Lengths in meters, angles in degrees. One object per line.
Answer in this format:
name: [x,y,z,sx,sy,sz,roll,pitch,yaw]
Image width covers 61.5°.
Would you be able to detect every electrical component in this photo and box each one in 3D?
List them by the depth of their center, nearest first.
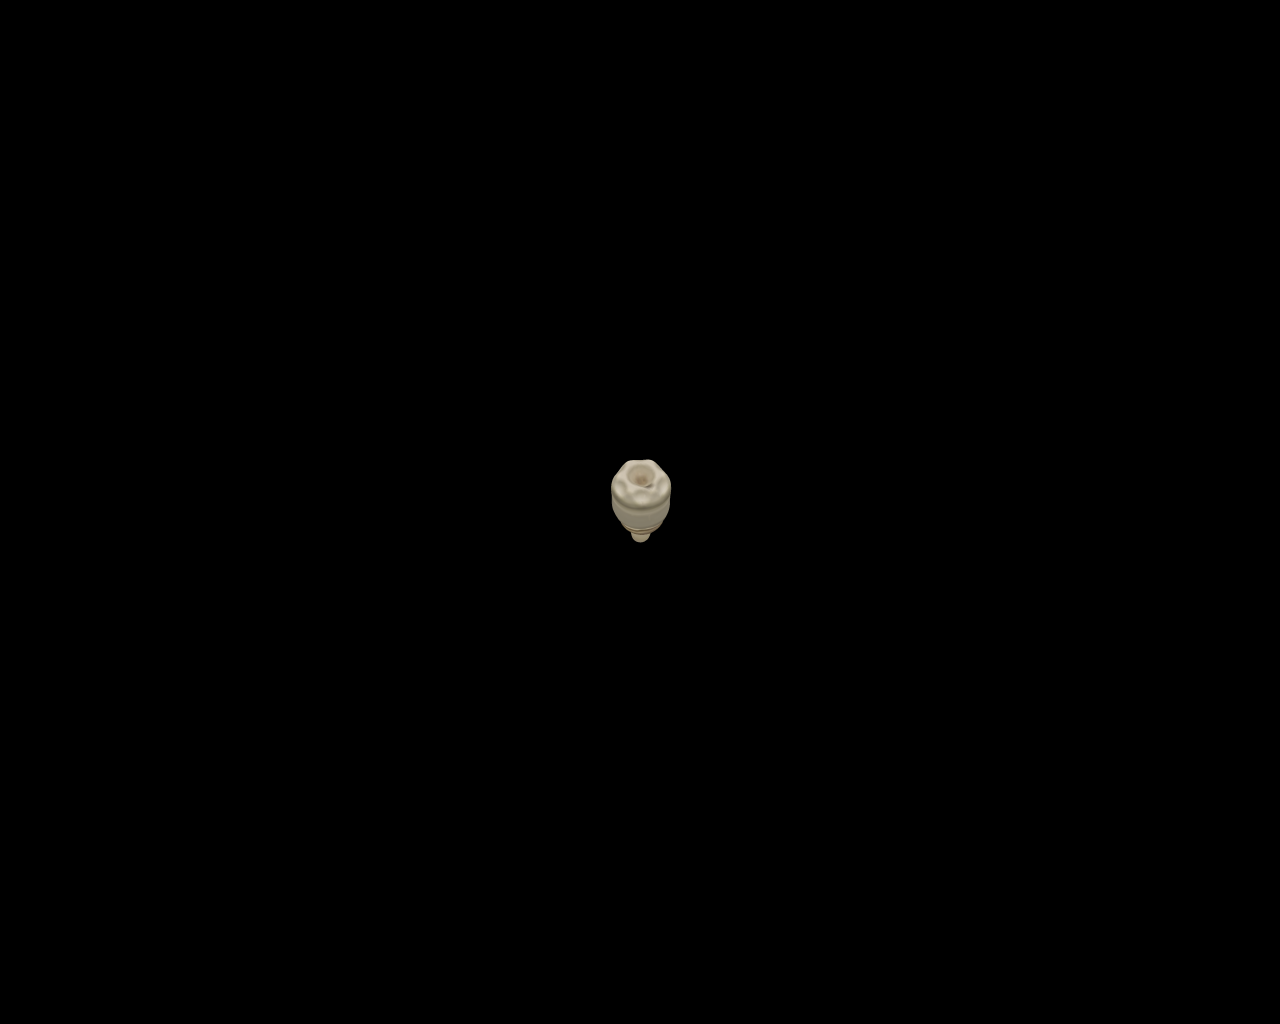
electrical component: [0.001,-0.003,0.650,0.035,0.035,0.061,0,-40,0]
